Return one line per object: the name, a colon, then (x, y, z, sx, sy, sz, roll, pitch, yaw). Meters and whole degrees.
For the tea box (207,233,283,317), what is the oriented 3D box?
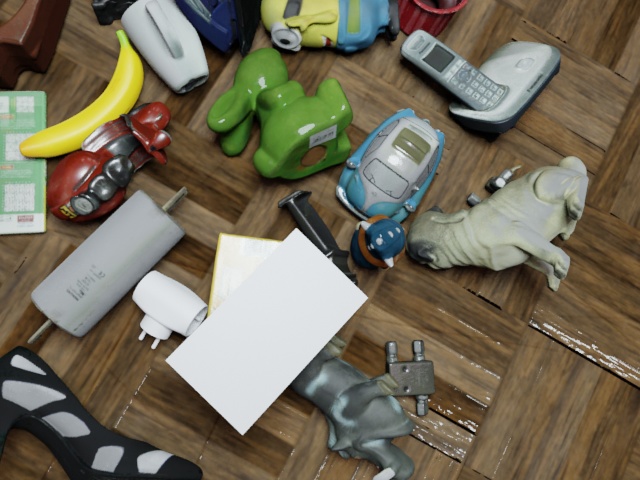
tea box: (-0.083, 0.083, 0.639, 0.098, 0.068, 0.169, 9, 81, -6)

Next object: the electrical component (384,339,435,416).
electrical component: (0.111, 0.173, 0.674, 0.063, 0.021, 0.094, -2, 82, -8)

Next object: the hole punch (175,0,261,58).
hole punch: (-0.122, -0.308, 0.666, 0.092, 0.115, 0.142, 2, 61, 5)

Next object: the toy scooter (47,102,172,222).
toy scooter: (-0.229, -0.089, 0.612, 0.184, 0.135, 0.075, -51, 126, -14)

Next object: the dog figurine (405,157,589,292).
dog figurine: (0.214, -0.034, 0.663, 0.191, 0.121, 0.172, 16, 69, 21)

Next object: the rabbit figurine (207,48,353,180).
rabbit figurine: (-0.058, -0.159, 0.675, 0.159, 0.121, 0.170, -30, 68, -4)

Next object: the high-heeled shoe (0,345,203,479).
high-heeled shoe: (-0.254, 0.204, 0.613, 0.249, 0.086, 0.145, 15, 48, -22)

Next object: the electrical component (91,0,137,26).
electrical component: (-0.266, -0.345, 0.692, 0.075, 0.048, 0.119, -16, 83, -10)

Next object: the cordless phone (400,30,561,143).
cordless phone: (0.210, -0.236, 0.724, 0.184, 0.088, 0.146, 40, 79, 4)

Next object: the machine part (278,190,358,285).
machine part: (-0.001, -0.002, 0.666, 0.039, 0.084, 0.139, -38, 73, 21)

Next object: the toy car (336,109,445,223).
toy car: (0.101, -0.097, 0.676, 0.109, 0.103, 0.161, 38, 80, -1)

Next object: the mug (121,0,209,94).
mug: (-0.181, -0.242, 0.663, 0.081, 0.109, 0.107, -32, 99, -14)

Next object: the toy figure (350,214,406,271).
toy figure: (0.067, 0.002, 0.628, 0.064, 0.154, 0.058, 32, 81, -1)

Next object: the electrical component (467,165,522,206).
electrical component: (0.259, -0.048, 0.717, 0.102, 0.045, 0.078, 44, 77, 0)

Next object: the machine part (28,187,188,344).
machine part: (-0.242, 0.026, 0.622, 0.079, 0.079, 0.243, 43, 78, 1)

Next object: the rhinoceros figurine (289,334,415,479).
rhinoceros figurine: (0.040, 0.198, 0.627, 0.190, 0.073, 0.112, 44, 92, 6)

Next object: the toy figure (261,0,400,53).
toy figure: (0.013, -0.294, 0.707, 0.180, 0.082, 0.089, -4, 71, -4)

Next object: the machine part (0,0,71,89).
machine part: (-0.421, -0.298, 0.646, 0.201, 0.087, 0.201, 12, 78, -6)
